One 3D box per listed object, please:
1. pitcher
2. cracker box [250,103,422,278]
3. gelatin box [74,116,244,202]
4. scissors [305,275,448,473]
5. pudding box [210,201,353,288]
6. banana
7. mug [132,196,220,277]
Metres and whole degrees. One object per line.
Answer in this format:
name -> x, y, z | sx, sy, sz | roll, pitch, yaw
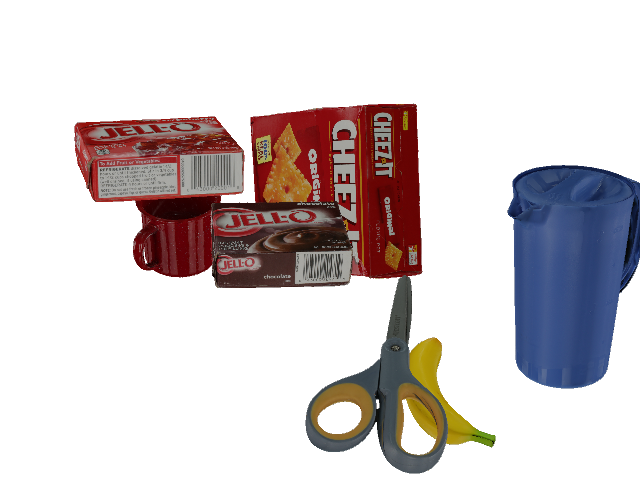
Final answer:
pitcher -> 0.293, 0.040, 1.231 | 0.149, 0.243, 0.144 | 5, 25, 16
cracker box -> 0.010, -0.051, 1.080 | 0.071, 0.164, 0.214 | -6, 6, -32
gelatin box -> -0.096, -0.050, 0.627 | 0.089, 0.030, 0.073 | -4, 22, -17
scissors -> 0.032, 0.081, 0.710 | 0.096, 0.016, 0.202 | -2, 31, -7
pudding box -> -0.035, 0.002, 0.890 | 0.113, 0.039, 0.090 | 1, 29, -8
banana -> 0.121, 0.162, 1.141 | 0.069, 0.037, 0.198 | 11, 25, -18
mug -> -0.163, -0.007, 1.182 | 0.093, 0.081, 0.117 | 21, 39, 25
